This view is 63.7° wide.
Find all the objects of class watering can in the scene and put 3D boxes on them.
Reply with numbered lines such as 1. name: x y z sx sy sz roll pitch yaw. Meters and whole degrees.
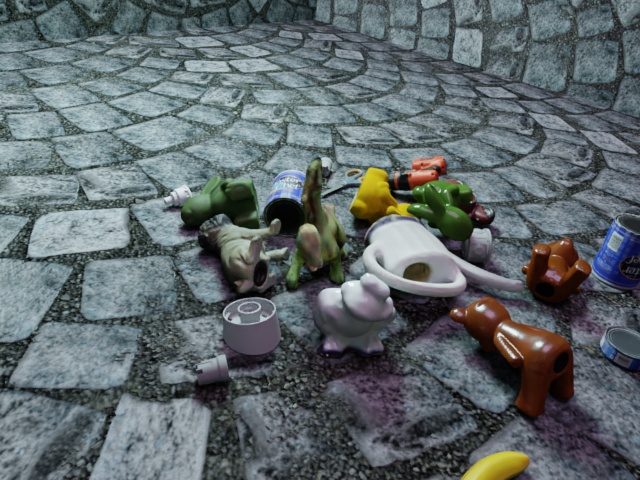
1. watering can: 0.235 0.044 1.070 0.347 0.102 0.229 5 31 -23

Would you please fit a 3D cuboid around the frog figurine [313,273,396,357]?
1. frog figurine: 0.060 0.111 0.868 0.137 0.156 0.125 12 30 8

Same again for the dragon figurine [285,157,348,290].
1. dragon figurine: 0.003 -0.053 1.045 0.122 0.237 0.420 4 34 3
